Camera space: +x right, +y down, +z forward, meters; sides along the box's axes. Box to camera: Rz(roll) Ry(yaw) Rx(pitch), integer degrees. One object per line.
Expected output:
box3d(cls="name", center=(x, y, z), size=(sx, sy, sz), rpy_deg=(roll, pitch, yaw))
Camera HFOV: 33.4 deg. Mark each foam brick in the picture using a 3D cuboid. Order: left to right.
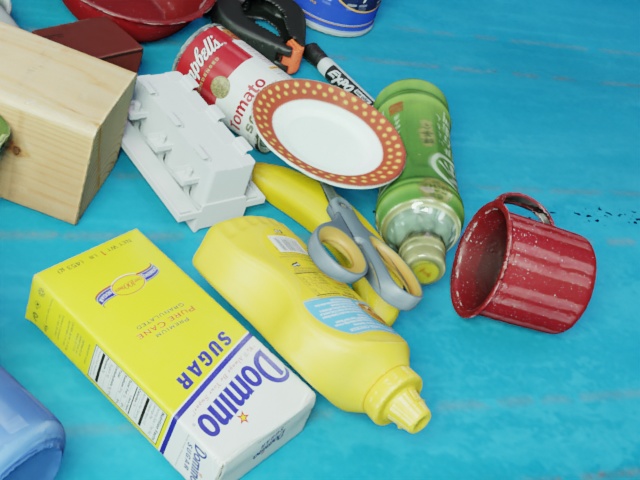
box3d(cls="foam brick", center=(-0.196, -0.145, 0.880), size=(0.078, 0.051, 0.053), rpy_deg=(-24, 57, -42))

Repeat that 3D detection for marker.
box3d(cls="marker", center=(0.022, -0.149, 1.012), size=(0.020, 0.020, 0.121), rpy_deg=(-17, 52, -38))

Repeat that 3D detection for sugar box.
box3d(cls="sugar box", center=(-0.095, 0.073, 0.681), size=(0.176, 0.048, 0.093), rpy_deg=(38, 41, 20))

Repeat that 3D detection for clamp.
box3d(cls="clamp", center=(-0.070, -0.240, 1.056), size=(0.164, 0.036, 0.210), rpy_deg=(-24, 56, -35))

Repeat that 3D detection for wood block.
box3d(cls="wood block", center=(-0.251, -0.102, 0.773), size=(0.206, 0.091, 0.090), rpy_deg=(21, 39, -2))

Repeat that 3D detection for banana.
box3d(cls="banana", center=(0.012, 0.002, 0.820), size=(0.069, 0.037, 0.198), rpy_deg=(-8, 48, -32))

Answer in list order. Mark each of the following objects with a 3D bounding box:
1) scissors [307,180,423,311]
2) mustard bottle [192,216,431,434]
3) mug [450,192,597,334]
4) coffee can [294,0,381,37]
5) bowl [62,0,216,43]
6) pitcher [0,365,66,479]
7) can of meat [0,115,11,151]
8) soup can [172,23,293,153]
box3d(cls="scissors", center=(0.004, -0.020, 0.780), size=(0.096, 0.016, 0.202), rpy_deg=(11, 31, -43))
box3d(cls="mustard bottle", center=(0.003, 0.059, 0.712), size=(0.192, 0.058, 0.096), rpy_deg=(42, 18, 32))
box3d(cls="mug", center=(0.158, 0.015, 0.829), size=(0.081, 0.093, 0.117), rpy_deg=(16, 54, -16))
box3d(cls="coffee can", center=(0.028, -0.293, 1.084), size=(0.102, 0.140, 0.103), rpy_deg=(13, 40, -11))
box3d(cls="bowl", center=(-0.177, -0.230, 0.976), size=(0.162, 0.055, 0.162), rpy_deg=(15, 44, -15))
box3d(cls="pitcher", center=(-0.247, 0.058, 0.557), size=(0.243, 0.149, 0.144), rpy_deg=(37, 27, 12))
box3d(cls="can of meat", center=(-0.267, -0.066, 0.702), size=(0.102, 0.084, 0.057), rpy_deg=(36, 24, -14))
box3d(cls="soup can", center=(-0.067, -0.129, 0.908), size=(0.102, 0.069, 0.068), rpy_deg=(39, 42, 18))
